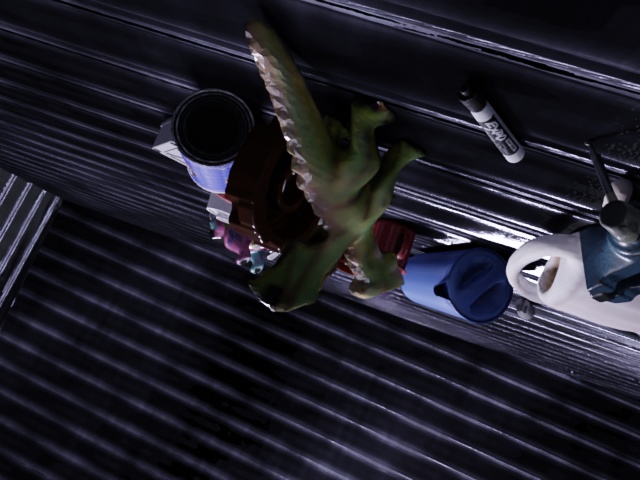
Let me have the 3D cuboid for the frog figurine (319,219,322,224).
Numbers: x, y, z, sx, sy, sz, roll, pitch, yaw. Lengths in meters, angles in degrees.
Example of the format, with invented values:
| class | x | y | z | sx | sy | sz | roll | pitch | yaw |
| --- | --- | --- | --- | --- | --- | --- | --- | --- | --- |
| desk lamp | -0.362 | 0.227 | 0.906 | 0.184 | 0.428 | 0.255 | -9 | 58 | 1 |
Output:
| class | x | y | z | sx | sy | sz | roll | pitch | yaw |
| --- | --- | --- | --- | --- | --- | --- | --- | --- | --- |
| frog figurine | -0.046 | -0.070 | 0.819 | 0.136 | 0.125 | 0.157 | -21 | 141 | 20 |

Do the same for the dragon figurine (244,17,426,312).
| class | x | y | z | sx | sy | sz | roll | pitch | yaw |
| --- | --- | --- | --- | --- | --- | --- | --- | --- | --- |
| dragon figurine | 0.002 | -0.029 | 0.583 | 0.123 | 0.244 | 0.406 | 16 | 171 | 40 |

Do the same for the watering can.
| class | x | y | z | sx | sy | sz | roll | pitch | yaw |
| --- | --- | --- | --- | --- | --- | --- | --- | --- | --- |
| watering can | 0.366 | 0.039 | 0.632 | 0.225 | 0.105 | 0.342 | 18 | 161 | 7 |
